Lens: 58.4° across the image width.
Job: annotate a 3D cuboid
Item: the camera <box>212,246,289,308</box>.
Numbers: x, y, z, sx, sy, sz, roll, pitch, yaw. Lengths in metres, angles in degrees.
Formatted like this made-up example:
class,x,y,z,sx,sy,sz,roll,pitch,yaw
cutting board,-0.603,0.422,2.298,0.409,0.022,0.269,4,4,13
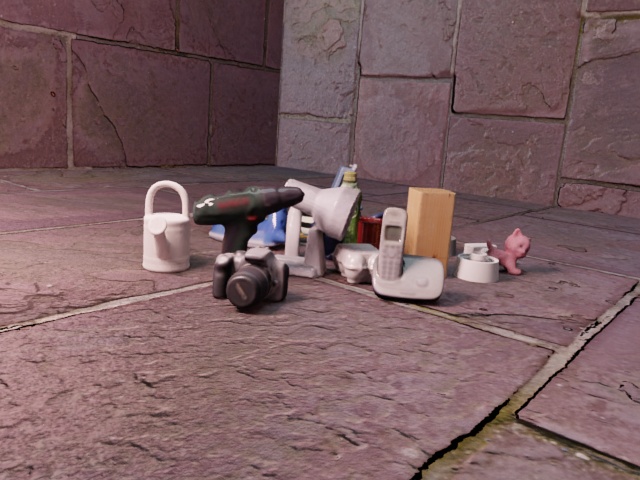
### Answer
class,x,y,z,sx,sy,sz,roll,pitch,yaw
camera,-0.140,0.069,1.075,0.143,0.101,0.137,6,12,10

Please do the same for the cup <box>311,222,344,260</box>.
class,x,y,z,sx,sy,sz,roll,pitch,yaw
cup,0.013,0.005,1.450,0.091,0.095,0.118,11,14,31

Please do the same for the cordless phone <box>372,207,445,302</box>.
class,x,y,z,sx,sy,sz,roll,pitch,yaw
cordless phone,0.184,0.030,1.171,0.147,0.185,0.094,5,12,3

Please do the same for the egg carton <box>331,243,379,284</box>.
class,x,y,z,sx,sy,sz,roll,pitch,yaw
egg carton,0.091,0.052,1.316,0.107,0.069,0.150,1,12,-16

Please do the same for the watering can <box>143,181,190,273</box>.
class,x,y,z,sx,sy,sz,roll,pitch,yaw
watering can,-0.333,-0.031,1.254,0.101,0.194,0.172,-1,13,-24

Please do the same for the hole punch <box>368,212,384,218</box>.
class,x,y,z,sx,sy,sz,roll,pitch,yaw
hole punch,0.163,-0.048,1.767,0.100,0.091,0.109,14,15,40

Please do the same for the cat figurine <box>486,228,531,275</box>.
class,x,y,z,sx,sy,sz,roll,pitch,yaw
cat figurine,0.483,0.025,1.470,0.128,0.118,0.067,4,12,-3

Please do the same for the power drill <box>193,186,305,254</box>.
class,x,y,z,sx,sy,sz,roll,pitch,yaw
power drill,-0.150,-0.014,1.202,0.230,0.208,0.075,2,12,-13

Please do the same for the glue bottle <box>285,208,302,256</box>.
class,x,y,z,sx,sy,sz,roll,pitch,yaw
glue bottle,-0.065,-0.040,1.446,0.037,0.173,0.078,4,12,-1

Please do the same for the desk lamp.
class,x,y,z,sx,sy,sz,roll,pitch,yaw
desk lamp,-0.016,-0.027,1.301,0.203,0.213,0.118,6,12,10

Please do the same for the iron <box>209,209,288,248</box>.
class,x,y,z,sx,sy,sz,roll,pitch,yaw
iron,-0.191,-0.059,1.571,0.257,0.141,0.119,8,12,19

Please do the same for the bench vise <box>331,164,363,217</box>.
class,x,y,z,sx,sy,sz,roll,pitch,yaw
bench vise,0.048,-0.140,1.850,0.207,0.220,0.121,2,12,-12
